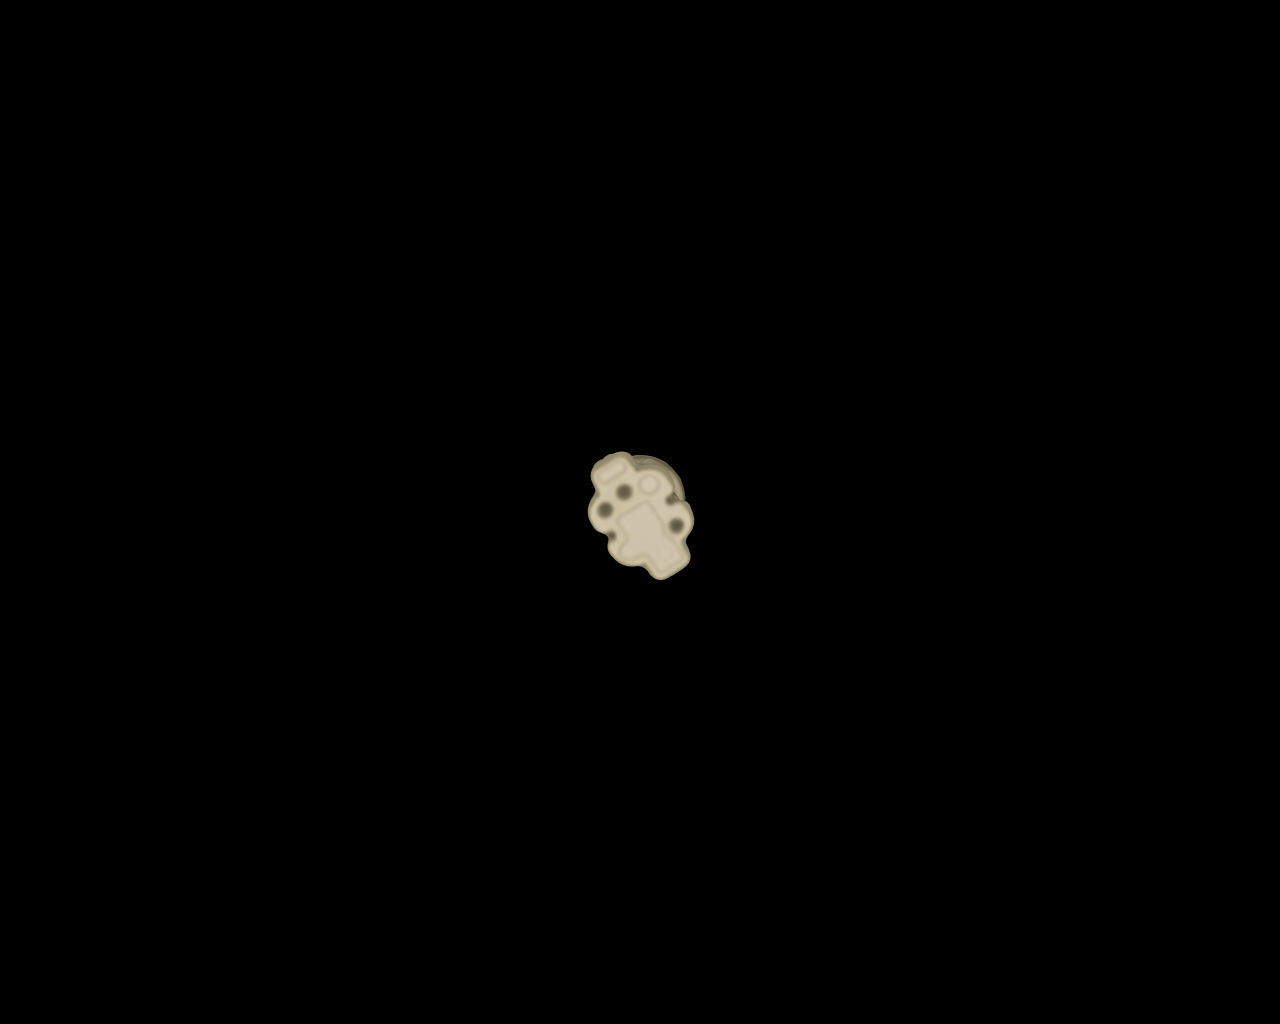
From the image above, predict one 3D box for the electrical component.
[{"bbox_3d":[0.001,-0.003,0.650,0.058,0.078,0.057,-31,11,7],"label":"electrical component"}]
